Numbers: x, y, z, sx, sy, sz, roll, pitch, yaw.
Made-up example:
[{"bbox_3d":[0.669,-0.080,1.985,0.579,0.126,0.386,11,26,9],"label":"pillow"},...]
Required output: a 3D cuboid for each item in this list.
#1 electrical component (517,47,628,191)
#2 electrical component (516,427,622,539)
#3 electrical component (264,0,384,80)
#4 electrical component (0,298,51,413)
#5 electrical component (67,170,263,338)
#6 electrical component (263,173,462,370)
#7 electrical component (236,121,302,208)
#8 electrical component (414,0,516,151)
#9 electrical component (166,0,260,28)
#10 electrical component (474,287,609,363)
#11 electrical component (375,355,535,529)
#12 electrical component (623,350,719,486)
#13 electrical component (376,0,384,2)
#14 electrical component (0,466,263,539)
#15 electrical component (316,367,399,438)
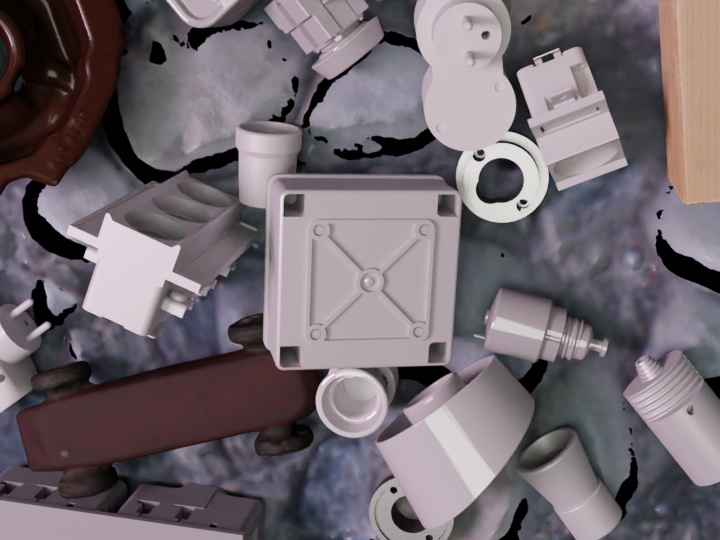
[{"bbox_3d":[0.118,-0.086,0.604,0.042,0.081,0.063,-21,70,13],"label":"electrical component"},{"bbox_3d":[0.134,0.137,0.673,0.044,0.044,0.065,-33,101,16],"label":"electrical component"},{"bbox_3d":[-0.019,-0.145,0.624,0.048,0.066,0.055,-43,104,-18],"label":"electrical component"},{"bbox_3d":[-0.241,0.049,0.715,0.079,0.044,0.077,-34,96,16],"label":"electrical component"},{"bbox_3d":[-0.115,-0.011,0.638,0.079,0.121,0.063,24,109,4],"label":"electrical component"},{"bbox_3d":[0.000,0.000,0.637,0.109,0.056,0.108,-1,105,-12],"label":"electrical component"},{"bbox_3d":[-0.056,-0.064,0.658,0.040,0.040,0.046,7,110,8],"label":"electrical component"},{"bbox_3d":[0.057,-0.131,0.589,0.052,0.073,0.138,-5,114,3],"label":"electrical component"},{"bbox_3d":[-0.068,-0.186,0.619,0.095,0.059,0.053,-39,95,17],"label":"electrical component"},{"bbox_3d":[0.111,0.037,0.652,0.078,0.040,0.040,15,106,6],"label":"electrical component"},{"bbox_3d":[0.059,0.099,0.647,0.099,0.099,0.064,-36,89,16],"label":"electrical component"},{"bbox_3d":[0.194,0.085,0.647,0.043,0.043,0.081,-38,95,16],"label":"electrical component"},{"bbox_3d":[0.008,-0.186,0.614,0.043,0.043,0.062,-15,102,13],"label":"electrical component"},{"bbox_3d":[-0.163,0.201,0.731,0.186,0.060,0.105,6,105,9],"label":"electrical component"},{"bbox_3d":[0.000,0.074,0.673,0.045,0.055,0.045,2,104,10],"label":"electrical component"}]
